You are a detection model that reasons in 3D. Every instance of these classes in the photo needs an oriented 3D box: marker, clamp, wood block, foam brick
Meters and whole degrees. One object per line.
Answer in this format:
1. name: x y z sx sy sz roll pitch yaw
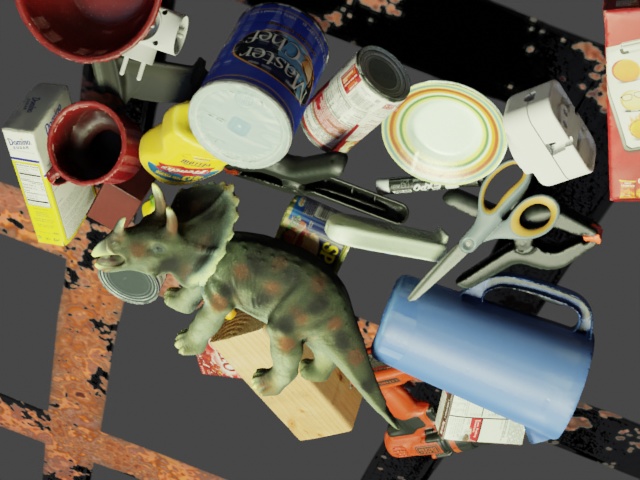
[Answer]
1. marker: 0.120 -0.062 1.158 0.121 0.020 0.020 -4 131 24
2. clamp: 0.215 -0.012 1.157 0.172 0.039 0.120 -12 119 21
3. wood block: -0.037 0.159 1.389 0.090 0.090 0.206 -17 124 34
4. foam brick: -0.238 -0.054 1.282 0.051 0.053 0.078 31 135 -8
5. clamp: -0.012 -0.065 1.164 0.210 0.036 0.164 12 166 40

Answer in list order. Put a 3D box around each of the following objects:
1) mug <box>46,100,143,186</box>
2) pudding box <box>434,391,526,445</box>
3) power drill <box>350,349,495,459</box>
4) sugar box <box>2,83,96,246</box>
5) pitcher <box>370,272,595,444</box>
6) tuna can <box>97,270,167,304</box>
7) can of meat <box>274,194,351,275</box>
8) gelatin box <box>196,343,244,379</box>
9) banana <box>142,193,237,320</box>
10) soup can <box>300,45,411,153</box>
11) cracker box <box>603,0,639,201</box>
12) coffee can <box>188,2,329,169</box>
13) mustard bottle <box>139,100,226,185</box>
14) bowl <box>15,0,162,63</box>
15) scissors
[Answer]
1. mug: -0.254 -0.098 1.194 0.117 0.081 0.093 -38 83 9
2. pudding box: 0.208 0.208 1.336 0.113 0.039 0.090 5 111 -12
3. power drill: 0.139 0.215 1.400 0.185 0.057 0.187 -16 125 29
4. sugar box: -0.314 -0.087 1.250 0.048 0.093 0.176 7 134 15
5. pitcher: 0.191 0.120 1.248 0.243 0.149 0.145 21 152 5
6. tuna can: -0.245 0.043 1.396 0.086 0.033 0.086 11 136 11
7. can of meat: -0.008 0.001 1.246 0.084 0.057 0.102 25 136 0
8. gelatin box: -0.134 0.151 1.462 0.073 0.030 0.089 4 135 17
9. banana: -0.168 0.018 1.319 0.037 0.070 0.197 -34 117 -4
10. soup can: 0.035 -0.141 1.078 0.068 0.068 0.102 36 135 -15
11. cracker box: 0.344 -0.135 0.962 0.164 0.072 0.213 1 132 18
12. coffee can: -0.058 -0.153 1.049 0.103 0.140 0.103 11 136 11
13. mustard bottle: -0.146 -0.100 1.171 0.096 0.058 0.192 7 167 -25
14. bowl: -0.217 -0.255 1.043 0.162 0.055 0.162 3 102 14
15. scissors: 0.180 0.007 1.143 0.096 0.016 0.202 30 112 6
